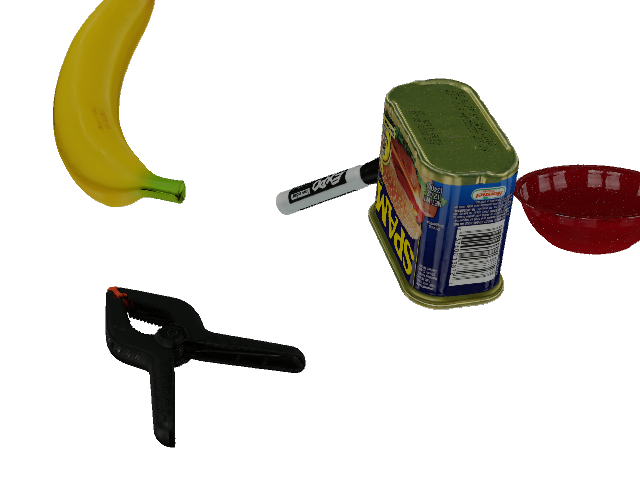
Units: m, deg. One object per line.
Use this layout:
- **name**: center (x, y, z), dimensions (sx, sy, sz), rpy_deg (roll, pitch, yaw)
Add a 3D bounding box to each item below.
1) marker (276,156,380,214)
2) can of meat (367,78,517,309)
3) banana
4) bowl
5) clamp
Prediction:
- **marker**: center (0.012, -0.042, 0.813), dimensions (0.020, 0.020, 0.121), rpy_deg (0, -12, -44)
- **can of meat**: center (0.065, -0.028, 0.576), dimensions (0.057, 0.084, 0.102), rpy_deg (-6, 38, -12)
- **banana**: center (-0.123, -0.084, 0.629), dimensions (0.069, 0.198, 0.037), rpy_deg (-7, -39, -9)
- **bowl**: center (0.280, -0.028, 1.106), dimensions (0.162, 0.055, 0.162), rpy_deg (-2, 23, 1)
- **clamp**: center (-0.128, 0.099, 1.008), dimensions (0.164, 0.036, 0.210), rpy_deg (-20, 40, -31)
